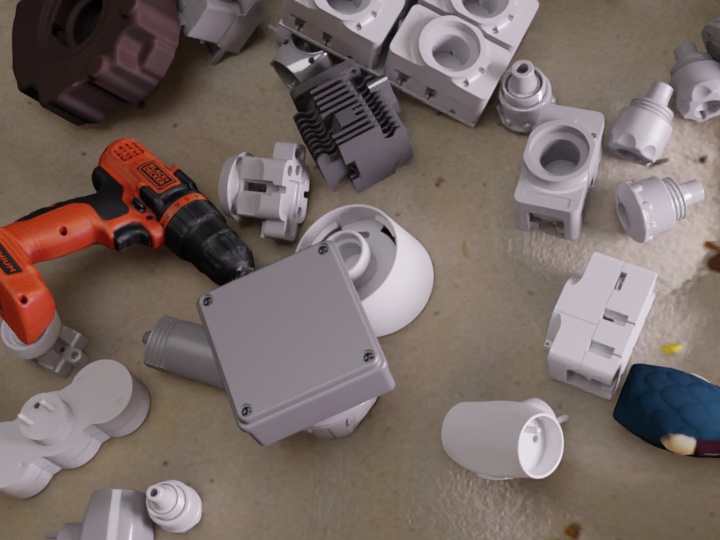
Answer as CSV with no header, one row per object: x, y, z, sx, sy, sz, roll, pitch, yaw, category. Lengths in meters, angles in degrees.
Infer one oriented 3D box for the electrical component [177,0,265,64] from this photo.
-0.141,-0.261,0.976,0.078,0.063,0.121,-45,55,36,electrical component

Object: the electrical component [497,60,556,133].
0.133,-0.144,0.867,0.048,0.062,0.048,-5,64,10,electrical component

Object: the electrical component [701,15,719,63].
0.310,-0.176,0.835,0.051,0.080,0.080,-39,63,-2,electrical component

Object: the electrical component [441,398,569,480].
0.111,0.113,0.751,0.079,0.077,0.044,-14,98,-36,electrical component

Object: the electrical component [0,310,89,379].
-0.256,0.054,0.862,0.066,0.055,0.048,20,71,20,electrical component

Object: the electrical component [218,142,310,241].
-0.079,-0.066,0.877,0.057,0.058,0.078,7,91,20,electrical component

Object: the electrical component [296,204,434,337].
0.000,0.000,0.840,0.099,0.064,0.099,-12,60,22,electrical component

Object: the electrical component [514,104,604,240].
0.155,-0.078,0.834,0.050,0.055,0.089,13,68,18,electrical component

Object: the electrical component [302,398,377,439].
-0.027,0.083,0.800,0.080,0.051,0.080,-5,64,10,electrical component

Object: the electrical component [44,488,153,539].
-0.195,0.203,0.784,0.079,0.044,0.077,-3,64,11,electrical component

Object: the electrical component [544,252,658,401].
0.171,0.039,0.778,0.056,0.050,0.089,21,71,20,electrical component

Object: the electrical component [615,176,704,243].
0.228,-0.051,0.813,0.062,0.048,0.048,-19,62,-4,electrical component

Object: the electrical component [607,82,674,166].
0.224,-0.116,0.841,0.043,0.043,0.062,25,84,22,electrical component

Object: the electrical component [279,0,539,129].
0.041,-0.214,0.889,0.186,0.060,0.105,28,73,3,electrical component

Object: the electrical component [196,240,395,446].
-0.046,0.051,0.757,0.109,0.056,0.108,-24,62,1,electrical component

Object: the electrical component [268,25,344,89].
-0.048,-0.202,0.945,0.079,0.044,0.077,39,78,25,electrical component

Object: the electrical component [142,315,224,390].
-0.133,0.063,0.837,0.081,0.043,0.043,14,69,18,electrical component

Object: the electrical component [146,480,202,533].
-0.138,0.168,0.778,0.035,0.061,0.035,-5,64,10,electrical component

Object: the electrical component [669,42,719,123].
0.267,-0.152,0.853,0.043,0.043,0.062,-14,61,6,electrical component

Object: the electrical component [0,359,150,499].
-0.234,0.116,0.817,0.138,0.073,0.052,-33,63,-4,electrical component
